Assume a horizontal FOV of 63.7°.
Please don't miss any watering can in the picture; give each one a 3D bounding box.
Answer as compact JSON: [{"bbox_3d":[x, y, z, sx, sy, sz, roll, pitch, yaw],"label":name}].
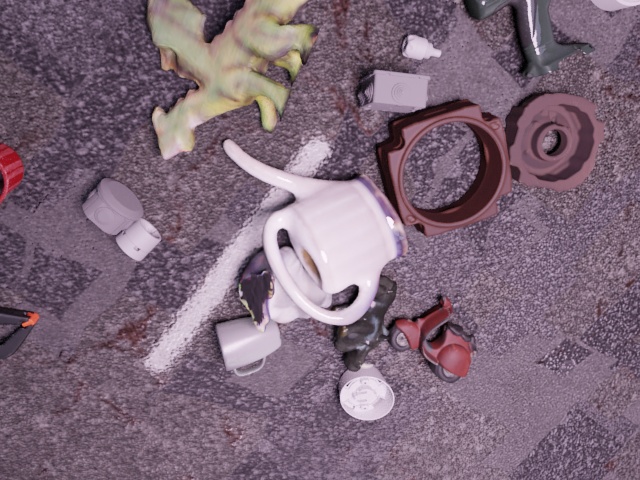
[{"bbox_3d":[0.003,-0.042,0.827,0.226,0.103,0.349,-26,84,-20],"label":"watering can"}]

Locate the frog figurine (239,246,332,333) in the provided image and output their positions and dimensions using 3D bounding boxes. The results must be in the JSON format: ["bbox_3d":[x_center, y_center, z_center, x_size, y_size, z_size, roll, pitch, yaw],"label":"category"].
[{"bbox_3d":[-0.054,0.076,0.889,0.160,0.123,0.136,-12,106,-44],"label":"frog figurine"}]

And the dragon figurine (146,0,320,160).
[{"bbox_3d":[-0.131,-0.293,0.732,0.242,0.124,0.405,22,108,-7],"label":"dragon figurine"}]
